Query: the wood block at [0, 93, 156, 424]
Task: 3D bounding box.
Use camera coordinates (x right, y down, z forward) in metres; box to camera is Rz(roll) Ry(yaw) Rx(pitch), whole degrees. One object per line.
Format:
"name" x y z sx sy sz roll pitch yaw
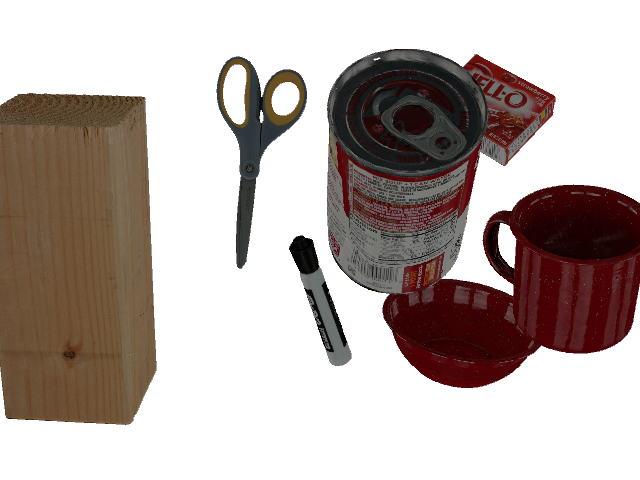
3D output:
"wood block" -0.167 0.011 0.724 0.091 0.206 0.090 2 20 3

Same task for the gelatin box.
"gelatin box" 0.151 -0.118 0.948 0.089 0.073 0.030 35 -22 26

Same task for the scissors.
"scissors" -0.051 -0.080 1.034 0.096 0.202 0.016 -10 3 -4

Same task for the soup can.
"soup can" 0.037 -0.028 0.489 0.068 0.068 0.102 0 -33 0

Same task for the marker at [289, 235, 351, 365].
"marker" 0.000 0.047 0.825 0.020 0.121 0.020 -13 33 8

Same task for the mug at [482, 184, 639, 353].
"mug" 0.161 0.017 0.719 0.117 0.081 0.093 20 41 30

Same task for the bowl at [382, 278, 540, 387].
"bowl" 0.139 0.100 1.068 0.162 0.055 0.162 5 26 -2
